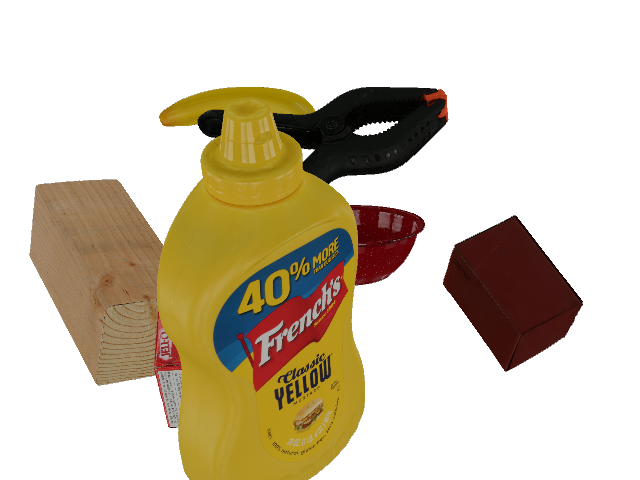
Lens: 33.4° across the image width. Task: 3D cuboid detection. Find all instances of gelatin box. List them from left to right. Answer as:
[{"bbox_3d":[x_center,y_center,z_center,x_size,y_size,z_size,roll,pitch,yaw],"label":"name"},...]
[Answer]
[{"bbox_3d":[-0.094,0.076,0.728,0.030,0.073,0.089,-2,-35,-1],"label":"gelatin box"}]

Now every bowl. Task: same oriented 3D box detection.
[{"bbox_3d":[0.027,0.007,1.099,0.162,0.055,0.162,-2,15,0],"label":"bowl"}]

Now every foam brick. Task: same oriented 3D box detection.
[{"bbox_3d":[0.125,0.034,0.702,0.051,0.078,0.053,-24,-27,-17],"label":"foam brick"}]

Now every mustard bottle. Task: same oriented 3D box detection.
[{"bbox_3d":[-0.025,0.025,0.469,0.096,0.192,0.058,-29,43,-30],"label":"mustard bottle"}]

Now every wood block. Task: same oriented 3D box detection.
[{"bbox_3d":[-0.204,0.033,1.025,0.090,0.091,0.206,-6,36,-31],"label":"wood block"}]

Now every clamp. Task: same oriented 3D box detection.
[{"bbox_3d":[0.010,-0.074,0.884,0.210,0.164,0.036,-14,-43,-2],"label":"clamp"}]

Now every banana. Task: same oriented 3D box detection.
[{"bbox_3d":[-0.085,-0.149,1.223,0.198,0.037,0.069,8,42,16],"label":"banana"}]
